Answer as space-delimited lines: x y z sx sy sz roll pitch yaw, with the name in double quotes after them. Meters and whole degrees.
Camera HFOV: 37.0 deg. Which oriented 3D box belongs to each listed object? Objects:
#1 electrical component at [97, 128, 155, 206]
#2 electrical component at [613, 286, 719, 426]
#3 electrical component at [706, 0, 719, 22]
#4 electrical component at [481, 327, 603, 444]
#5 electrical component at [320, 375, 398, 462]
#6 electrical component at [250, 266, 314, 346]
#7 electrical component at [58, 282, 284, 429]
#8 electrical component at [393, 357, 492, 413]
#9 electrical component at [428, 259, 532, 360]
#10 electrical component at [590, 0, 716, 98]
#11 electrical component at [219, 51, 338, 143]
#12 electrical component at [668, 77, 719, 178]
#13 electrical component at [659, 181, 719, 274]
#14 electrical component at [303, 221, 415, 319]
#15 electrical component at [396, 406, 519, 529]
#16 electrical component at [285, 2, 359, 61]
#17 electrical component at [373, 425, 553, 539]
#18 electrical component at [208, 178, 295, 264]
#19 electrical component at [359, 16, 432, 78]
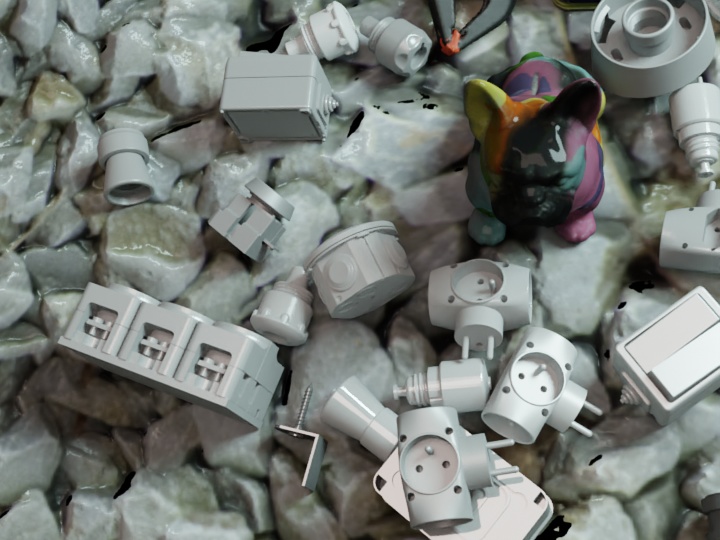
-0.206 -0.091 0.945 0.045 0.045 0.055 -16 68 7 "electrical component"
0.229 0.066 0.783 0.096 0.061 0.061 -35 67 -2 "electrical component"
0.322 -0.241 0.877 0.080 0.051 0.080 -4 70 11 "electrical component"
0.142 0.095 0.800 0.079 0.044 0.077 30 68 3 "electrical component"
0.008 0.117 0.826 0.065 0.044 0.044 36 82 17 "electrical component"
-0.058 0.027 0.871 0.048 0.048 0.062 15 68 17 "electrical component"
-0.145 0.064 0.852 0.150 0.089 0.061 18 76 18 "electrical component"
0.065 0.090 0.823 0.078 0.040 0.040 -7 70 10 "electrical component"
0.092 0.035 0.828 0.077 0.044 0.079 -1 53 12 "electrical component"
0.233 -0.184 0.862 0.099 0.064 0.099 -9 61 16 "electrical component"
-0.065 -0.150 0.925 0.096 0.061 0.061 1 71 13 "electrical component"
0.268 -0.110 0.849 0.040 0.040 0.078 -6 70 11 "electrical component"
0.273 -0.034 0.819 0.077 0.043 0.079 7 61 21 "electrical component"
0.000 0.000 0.849 0.080 0.080 0.051 -27 73 2 "electrical component"
0.069 0.134 0.741 0.079 0.044 0.077 -11 69 9 "electrical component"
-0.035 -0.204 0.949 0.062 0.048 0.048 -22 67 12 "electrical component"
0.076 0.165 0.785 0.113 0.057 0.078 37 82 21 "electrical component"
-0.088 -0.043 0.902 0.066 0.048 0.055 38 90 22 "electrical component"
0.028 -0.198 0.932 0.062 0.043 0.043 37 82 23 "electrical component"
